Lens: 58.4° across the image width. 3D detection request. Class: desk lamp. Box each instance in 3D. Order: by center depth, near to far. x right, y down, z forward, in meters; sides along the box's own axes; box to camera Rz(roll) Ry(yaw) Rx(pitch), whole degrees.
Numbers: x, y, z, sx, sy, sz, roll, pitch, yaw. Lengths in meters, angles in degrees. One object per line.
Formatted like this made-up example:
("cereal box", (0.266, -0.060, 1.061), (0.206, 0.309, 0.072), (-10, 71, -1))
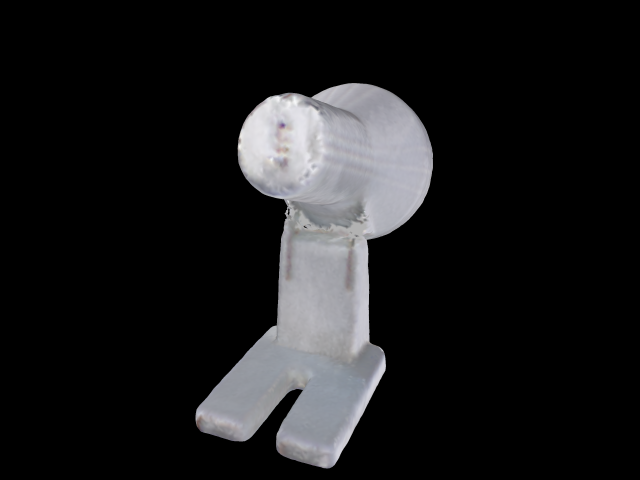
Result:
("desk lamp", (0.004, 0.001, 0.400), (0.117, 0.214, 0.203), (7, 21, 19))
